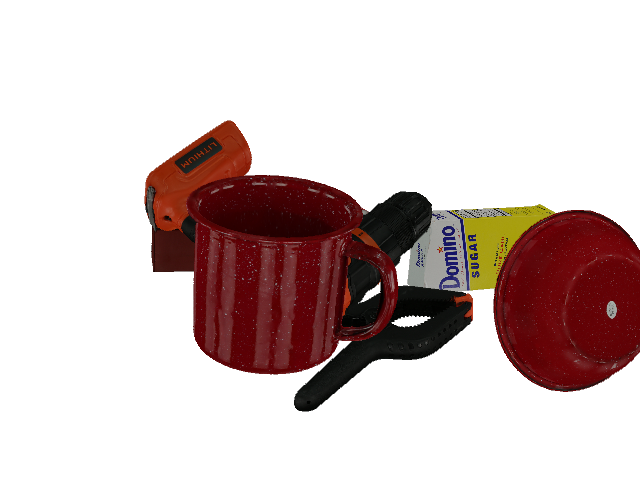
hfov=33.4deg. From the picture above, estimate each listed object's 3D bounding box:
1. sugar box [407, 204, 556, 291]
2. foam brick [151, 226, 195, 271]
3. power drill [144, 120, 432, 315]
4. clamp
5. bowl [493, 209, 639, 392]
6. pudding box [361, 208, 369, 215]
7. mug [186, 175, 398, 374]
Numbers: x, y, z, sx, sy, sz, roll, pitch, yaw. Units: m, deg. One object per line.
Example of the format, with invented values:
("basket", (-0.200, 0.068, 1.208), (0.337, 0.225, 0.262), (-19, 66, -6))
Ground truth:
("sugar box", (0.193, 0.010, 1.265), (0.176, 0.093, 0.048), (-5, 20, -24))
("foam brick", (-0.139, -0.001, 1.128), (0.078, 0.051, 0.053), (-1, 25, -11))
("power drill", (-0.030, -0.018, 0.833), (0.188, 0.057, 0.184), (36, 56, 26))
("clamp", (0.053, 0.095, 1.057), (0.210, 0.036, 0.164), (-8, 38, -2))
("bowl", (0.232, 0.055, 0.915), (0.161, 0.162, 0.055), (0, 4, -21))
("pudding box", (0.026, -0.018, 1.625), (0.113, 0.039, 0.090), (-21, 32, -29))
("mug", (-0.015, 0.021, 0.571), (0.117, 0.081, 0.093), (11, 24, 14))
